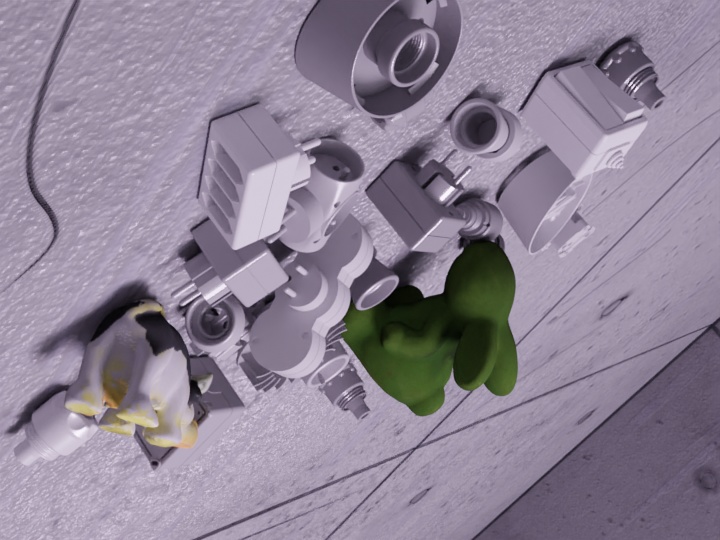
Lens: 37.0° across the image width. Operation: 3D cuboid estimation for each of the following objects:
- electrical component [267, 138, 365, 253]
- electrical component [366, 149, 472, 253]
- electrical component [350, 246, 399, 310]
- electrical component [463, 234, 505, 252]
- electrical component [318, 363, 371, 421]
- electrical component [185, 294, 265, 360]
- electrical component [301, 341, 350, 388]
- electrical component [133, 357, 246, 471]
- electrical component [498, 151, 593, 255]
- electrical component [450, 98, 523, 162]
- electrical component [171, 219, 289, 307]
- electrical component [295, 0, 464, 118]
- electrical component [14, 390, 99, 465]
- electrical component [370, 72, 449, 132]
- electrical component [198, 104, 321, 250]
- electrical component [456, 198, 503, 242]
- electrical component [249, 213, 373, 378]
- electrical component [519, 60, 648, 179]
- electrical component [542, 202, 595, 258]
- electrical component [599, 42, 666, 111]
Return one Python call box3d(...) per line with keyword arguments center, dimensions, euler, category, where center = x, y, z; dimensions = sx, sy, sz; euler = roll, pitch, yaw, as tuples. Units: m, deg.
box3d(center=(-0.040, -0.044, 0.765), dimensions=(0.079, 0.044, 0.077), euler=(-44, 169, -46), category="electrical component")
box3d(center=(0.058, -0.063, 0.870), dimensions=(0.076, 0.065, 0.047), euler=(-46, 158, 21), category="electrical component")
box3d(center=(0.000, 0.000, 0.925), dimensions=(0.045, 0.055, 0.045), euler=(-32, 159, -14), category="electrical component")
box3d(center=(0.127, -0.024, 1.100), dimensions=(0.043, 0.043, 0.062), euler=(-34, 158, -10), category="electrical component")
box3d(center=(-0.012, 0.137, 1.186), dimensions=(0.048, 0.062, 0.048), euler=(-33, 159, -14), category="electrical component")
box3d(center=(-0.110, 0.042, 0.852), dimensions=(0.066, 0.048, 0.055), euler=(-39, 167, 3), category="electrical component")
box3d(center=(-0.043, 0.080, 1.037), dimensions=(0.055, 0.047, 0.055), euler=(-32, 159, -14), category="electrical component")
box3d(center=(-0.155, 0.128, 0.934), dimensions=(0.096, 0.061, 0.061), euler=(-46, 158, 21), category="electrical component")
box3d(center=(0.188, -0.071, 1.069), dimensions=(0.099, 0.064, 0.099), euler=(-32, 159, -14), category="electrical component")
box3d(center=(0.104, -0.112, 0.872), dimensions=(0.045, 0.045, 0.055), euler=(-45, 159, 19), category="electrical component")
box3d(center=(-0.101, 0.001, 0.773), dimensions=(0.077, 0.047, 0.065), euler=(-34, 159, -3), category="electrical component")
box3d(center=(0.013, -0.144, 0.663), dimensions=(0.099, 0.064, 0.099), euler=(-31, 145, -25), category="electrical component")
box3d(center=(-0.235, 0.124, 0.822), dimensions=(0.062, 0.043, 0.043), euler=(-38, 160, 4), category="electrical component")
box3d(center=(0.035, -0.124, 0.749), dimensions=(0.061, 0.035, 0.035), euler=(-34, 159, -16), category="electrical component")
box3d(center=(-0.058, -0.066, 0.702), dimensions=(0.076, 0.047, 0.083), euler=(-26, 156, -29), category="electrical component")
box3d(center=(0.107, -0.048, 1.019), dimensions=(0.040, 0.040, 0.078), euler=(-44, 159, 16), category="electrical component")
box3d(center=(-0.042, 0.015, 0.837), dimensions=(0.138, 0.052, 0.074), euler=(-64, 161, -6), category="electrical component")
box3d(center=(0.197, -0.127, 0.917), dimensions=(0.062, 0.096, 0.061), euler=(-22, 154, -36), category="electrical component")
box3d(center=(0.213, -0.052, 1.153), dimensions=(0.081, 0.063, 0.042), euler=(-42, 160, 11), category="electrical component")
box3d(center=(0.246, -0.169, 0.959), dimensions=(0.048, 0.062, 0.048), euler=(-32, 159, -14), category="electrical component")
